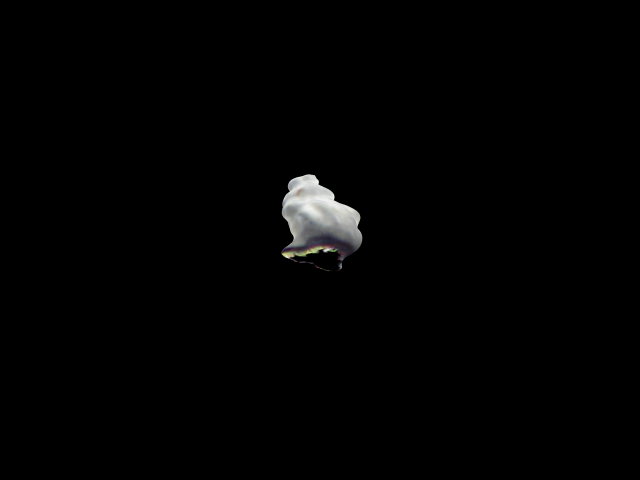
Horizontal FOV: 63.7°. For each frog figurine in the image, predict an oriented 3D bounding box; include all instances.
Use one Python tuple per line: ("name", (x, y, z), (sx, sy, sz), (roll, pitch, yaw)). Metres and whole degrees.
("frog figurine", (0.003, -0.043, 0.850), (0.137, 0.162, 0.120), (8, -25, -18))
